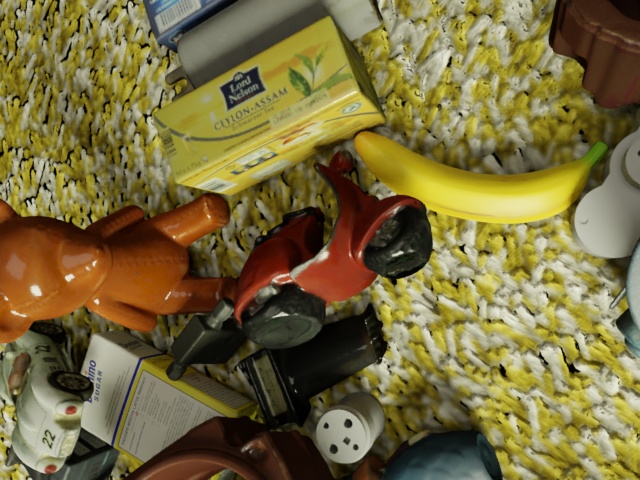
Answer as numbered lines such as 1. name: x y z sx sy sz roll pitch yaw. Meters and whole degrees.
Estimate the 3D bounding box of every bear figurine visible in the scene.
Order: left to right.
1. bear figurine: -0.169 0.016 0.446 0.132 0.195 0.120 -13 79 18

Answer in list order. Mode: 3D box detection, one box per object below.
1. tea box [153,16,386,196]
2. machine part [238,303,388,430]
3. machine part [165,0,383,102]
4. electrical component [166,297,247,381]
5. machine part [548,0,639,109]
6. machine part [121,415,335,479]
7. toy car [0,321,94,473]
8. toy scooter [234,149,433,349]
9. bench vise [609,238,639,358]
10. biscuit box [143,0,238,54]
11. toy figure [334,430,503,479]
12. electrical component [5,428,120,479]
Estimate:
1. tea box: -0.040 -0.104 0.457 0.170 0.098 0.068 -23 81 16
2. machine part: -0.004 0.107 0.463 0.139 0.039 0.084 -33 68 18
3. machine part: -0.035 -0.183 0.471 0.243 0.079 0.079 -22 79 17
4. electrical component: -0.096 0.090 0.480 0.094 0.063 0.021 -51 56 13
5. machine part: 0.243 -0.155 0.346 0.179 0.056 0.179 -5 61 10
6. machine part: -0.071 0.244 0.373 0.201 0.087 0.202 -37 58 8
7. toy car: -0.270 0.139 0.515 0.202 0.056 0.073 26 97 50
8. toy scooter: -0.001 -0.001 0.441 0.184 0.075 0.135 -33 49 24
9. bench vise: 0.253 0.001 0.270 0.223 0.240 0.129 -44 80 23
10. biscuit box: -0.065 -0.243 0.493 0.203 0.062 0.059 -23 79 18
11. toy figure: 0.063 0.196 0.421 0.154 0.064 0.057 -29 115 21
12. electrical component: -0.235 0.220 0.522 0.119 0.074 0.047 25 96 24
